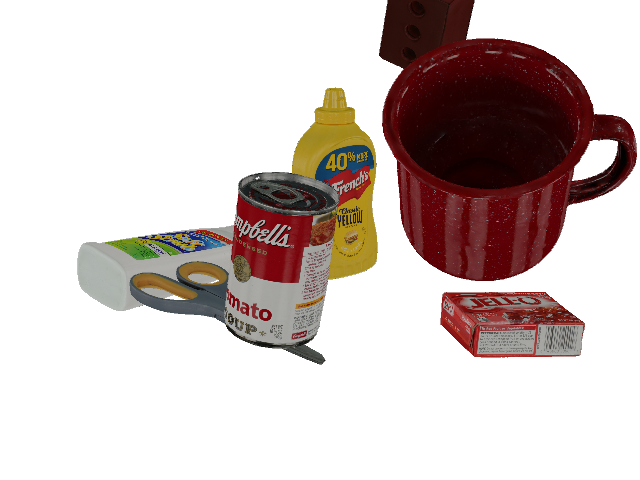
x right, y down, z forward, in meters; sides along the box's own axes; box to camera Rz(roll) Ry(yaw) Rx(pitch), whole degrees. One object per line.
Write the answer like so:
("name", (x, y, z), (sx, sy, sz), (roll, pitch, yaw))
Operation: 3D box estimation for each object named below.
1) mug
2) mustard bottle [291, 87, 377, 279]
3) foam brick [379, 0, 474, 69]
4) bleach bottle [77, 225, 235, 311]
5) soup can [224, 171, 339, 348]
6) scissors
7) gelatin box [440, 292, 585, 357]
("mug", (0.090, -0.035, 0.505), (0.117, 0.093, 0.081), (-7, -34, 2))
("mustard bottle", (0.015, -0.060, 1.094), (0.096, 0.192, 0.058), (-12, 19, -36))
("foam brick", (0.083, -0.172, 0.821), (0.053, 0.078, 0.051), (29, 52, 19))
("bleach bottle", (-0.170, 0.021, 1.330), (0.103, 0.068, 0.250), (25, 28, 38))
("soup can", (-0.028, 0.013, 0.721), (0.068, 0.102, 0.068), (7, 24, -3))
("scissors", (-0.067, 0.055, 0.901), (0.202, 0.016, 0.096), (15, 26, 22))
("gelatin box", (0.144, 0.062, 0.813), (0.089, 0.030, 0.073), (1, 15, -13))
